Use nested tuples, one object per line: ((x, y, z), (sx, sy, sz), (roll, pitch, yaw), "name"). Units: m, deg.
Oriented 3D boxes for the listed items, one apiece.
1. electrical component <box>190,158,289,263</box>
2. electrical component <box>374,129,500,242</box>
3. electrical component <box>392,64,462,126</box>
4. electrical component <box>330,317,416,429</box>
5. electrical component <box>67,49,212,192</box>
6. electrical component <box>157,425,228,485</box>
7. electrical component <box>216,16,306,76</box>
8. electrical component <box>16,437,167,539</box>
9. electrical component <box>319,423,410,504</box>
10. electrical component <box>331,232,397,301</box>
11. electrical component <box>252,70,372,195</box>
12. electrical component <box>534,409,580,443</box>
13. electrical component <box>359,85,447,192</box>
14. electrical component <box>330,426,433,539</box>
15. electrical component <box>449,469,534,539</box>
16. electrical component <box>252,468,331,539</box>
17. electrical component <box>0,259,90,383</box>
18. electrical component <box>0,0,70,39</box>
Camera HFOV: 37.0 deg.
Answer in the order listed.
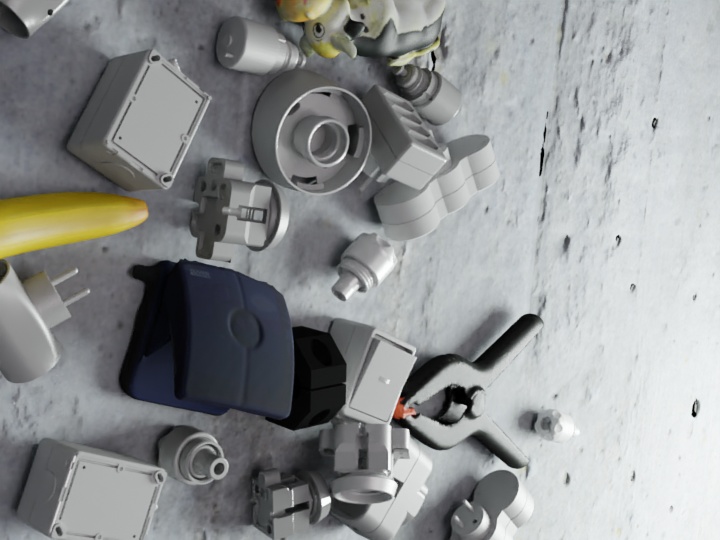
((-0.093, -0.044, 0.841), (0.057, 0.058, 0.078), (6, 93, -40), "electrical component")
((0.067, -0.091, 0.980), (0.138, 0.052, 0.073), (-37, 120, -31), "electrical component")
((0.058, -0.162, 0.967), (0.078, 0.040, 0.040), (31, 76, -41), "electrical component")
((0.001, 0.098, 0.948), (0.062, 0.061, 0.096), (28, 79, -42), "electrical component")
((-0.158, -0.111, 0.772), (0.062, 0.061, 0.096), (38, 64, -39), "electrical component")
((-0.127, 0.147, 0.840), (0.043, 0.062, 0.043), (-8, 103, -41), "electrical component")
((-0.076, -0.172, 0.844), (0.078, 0.040, 0.040), (6, 94, -43), "electrical component")
((-0.192, 0.164, 0.785), (0.096, 0.061, 0.061), (24, 79, -43), "electrical component")
((0.004, 0.168, 0.931), (0.058, 0.078, 0.057), (79, 11, -63), "electrical component")
((0.000, 0.000, 0.942), (0.062, 0.043, 0.043), (-49, 126, -23), "electrical component")
((-0.041, -0.112, 0.888), (0.099, 0.064, 0.099), (-12, 114, -29), "electrical component")
((0.220, 0.173, 1.179), (0.061, 0.035, 0.035), (21, 83, -45), "electrical component")
((0.020, -0.101, 0.929), (0.047, 0.083, 0.075), (19, 123, -43), "electrical component")
((0.021, 0.198, 0.990), (0.059, 0.054, 0.095), (47, 67, -37), "electrical component")
((0.116, 0.260, 1.088), (0.138, 0.052, 0.073), (-54, 128, -21), "electrical component")
((-0.059, 0.199, 0.924), (0.055, 0.048, 0.066), (-8, 103, -33), "electrical component")
((-0.223, 0.026, 0.729), (0.079, 0.043, 0.077), (-31, 128, -13), "electrical component")
((-0.223, -0.207, 0.702), (0.079, 0.043, 0.077), (48, 66, -36), "electrical component")
